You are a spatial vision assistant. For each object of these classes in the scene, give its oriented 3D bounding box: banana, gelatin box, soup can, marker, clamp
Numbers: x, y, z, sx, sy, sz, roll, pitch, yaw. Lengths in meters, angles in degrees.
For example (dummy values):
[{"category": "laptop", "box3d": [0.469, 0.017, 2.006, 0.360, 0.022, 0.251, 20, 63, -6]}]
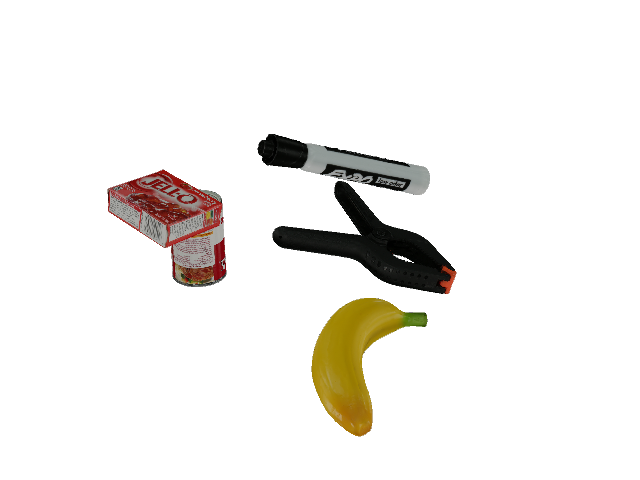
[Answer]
[{"category": "banana", "box3d": [0.029, 0.085, 0.811, 0.070, 0.037, 0.197, 7, 23, 17]}, {"category": "gelatin box", "box3d": [-0.153, -0.033, 1.044, 0.089, 0.030, 0.073, 30, 36, 31]}, {"category": "soup can", "box3d": [-0.152, -0.003, 1.310, 0.068, 0.102, 0.068, -1, 26, 0]}, {"category": "marker", "box3d": [0.015, -0.046, 0.656, 0.120, 0.020, 0.020, 9, -5, -33]}, {"category": "clamp", "box3d": [0.058, 0.007, 1.255, 0.210, 0.036, 0.164, 32, 38, 23]}]
